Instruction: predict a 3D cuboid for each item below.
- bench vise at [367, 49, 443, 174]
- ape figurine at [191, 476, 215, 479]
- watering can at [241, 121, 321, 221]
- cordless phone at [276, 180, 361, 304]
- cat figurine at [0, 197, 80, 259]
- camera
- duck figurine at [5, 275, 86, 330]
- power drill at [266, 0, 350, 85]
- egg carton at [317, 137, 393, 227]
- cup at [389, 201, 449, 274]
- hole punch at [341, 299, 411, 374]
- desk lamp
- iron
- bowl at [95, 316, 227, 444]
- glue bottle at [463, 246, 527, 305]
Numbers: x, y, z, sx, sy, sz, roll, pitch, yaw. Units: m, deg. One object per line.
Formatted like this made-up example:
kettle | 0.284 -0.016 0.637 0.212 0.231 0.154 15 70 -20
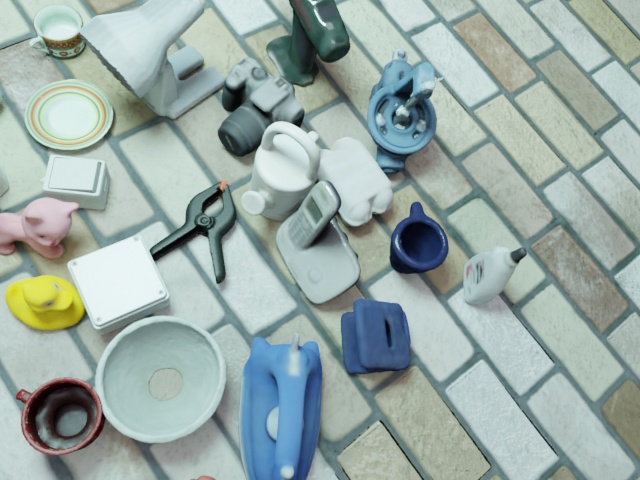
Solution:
bench vise | 0.130 -0.242 0.950 0.122 0.219 0.207 -11 72 -16
ape figurine | -0.152 0.345 0.727 0.076 0.092 0.078 45 67 7
watering can | -0.053 -0.104 0.870 0.101 0.194 0.173 16 66 -6
cordless phone | 0.008 0.003 0.846 0.094 0.185 0.147 -29 77 -21
cat figurine | -0.403 -0.024 0.803 0.128 0.117 0.067 4 68 -10
camera | -0.115 -0.217 0.951 0.143 0.100 0.137 41 66 5
duck figurine | -0.381 0.078 0.785 0.104 0.086 0.077 15 66 -6
power drill | -0.034 -0.375 0.972 0.076 0.208 0.229 -27 76 -20
egg carton | 0.052 -0.098 0.958 0.107 0.069 0.150 -31 78 -21
cup | 0.147 0.006 0.925 0.092 0.095 0.118 2 68 -11
hole punch | 0.089 0.143 0.860 0.101 0.091 0.108 -1 69 -13
desk lamp | -0.252 -0.288 0.887 0.118 0.213 0.203 45 67 7
iron | -0.046 0.252 0.760 0.119 0.141 0.258 5 68 -10
bowl | -0.214 0.192 0.783 0.167 0.074 0.167 4 68 -11
glue bottle | 0.275 0.045 0.895 0.037 0.173 0.078 5 68 -10
